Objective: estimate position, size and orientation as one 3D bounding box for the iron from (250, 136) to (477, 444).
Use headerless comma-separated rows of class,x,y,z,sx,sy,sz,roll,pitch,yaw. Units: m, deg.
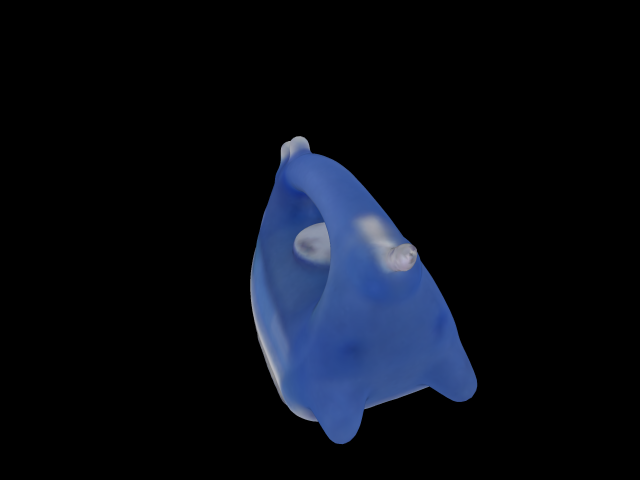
iron,0.004,0.001,0.400,0.119,0.141,0.257,-13,38,-18
